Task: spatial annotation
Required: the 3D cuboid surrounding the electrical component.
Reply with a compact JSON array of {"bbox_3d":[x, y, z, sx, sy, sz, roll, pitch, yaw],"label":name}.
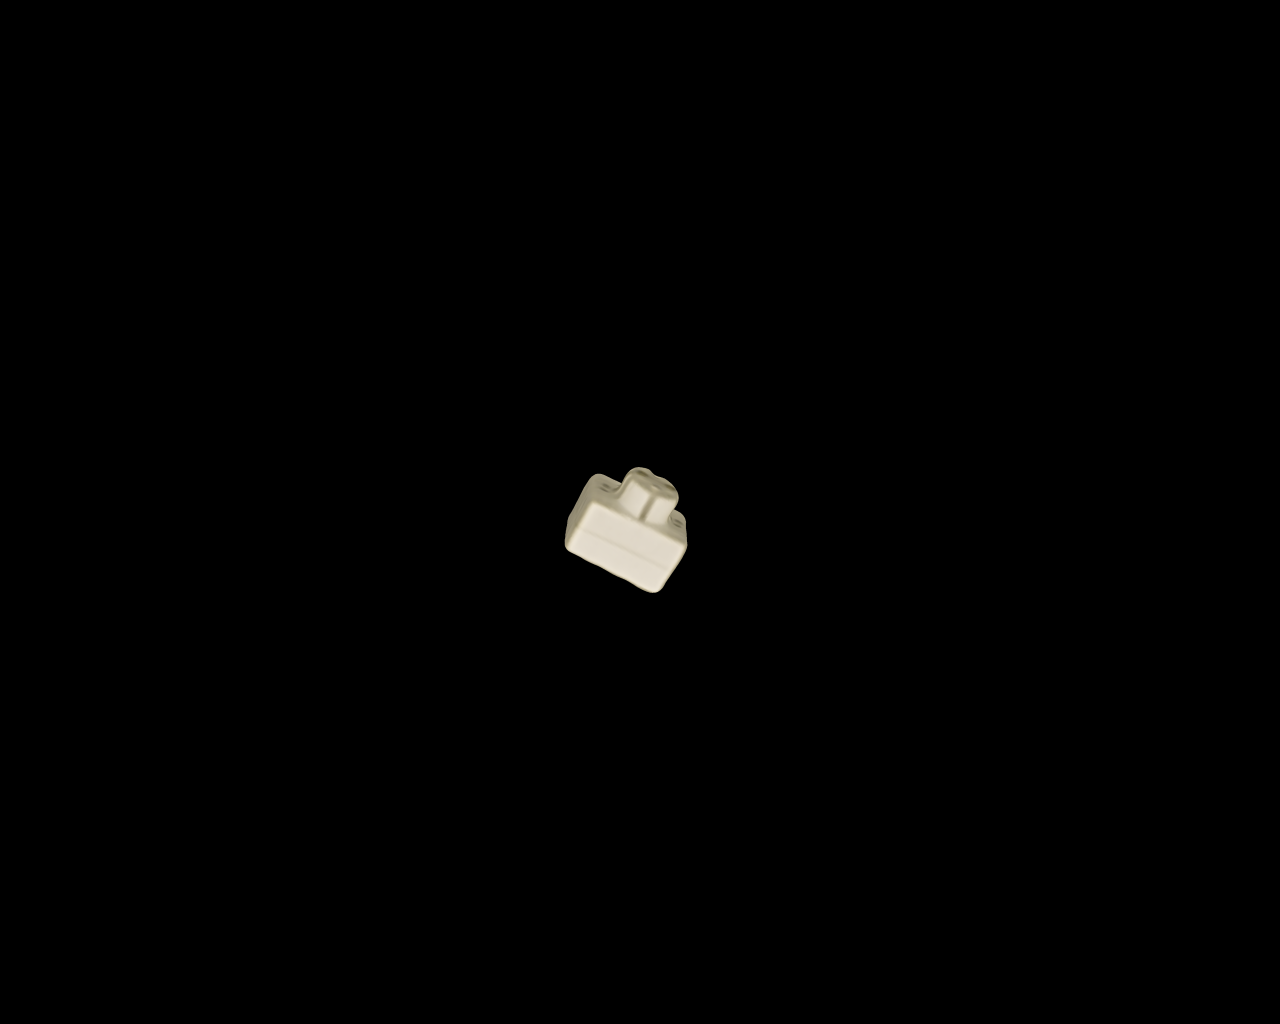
[{"bbox_3d":[0.001,-0.003,0.650,0.066,0.076,0.047,26,21,-11],"label":"electrical component"}]
